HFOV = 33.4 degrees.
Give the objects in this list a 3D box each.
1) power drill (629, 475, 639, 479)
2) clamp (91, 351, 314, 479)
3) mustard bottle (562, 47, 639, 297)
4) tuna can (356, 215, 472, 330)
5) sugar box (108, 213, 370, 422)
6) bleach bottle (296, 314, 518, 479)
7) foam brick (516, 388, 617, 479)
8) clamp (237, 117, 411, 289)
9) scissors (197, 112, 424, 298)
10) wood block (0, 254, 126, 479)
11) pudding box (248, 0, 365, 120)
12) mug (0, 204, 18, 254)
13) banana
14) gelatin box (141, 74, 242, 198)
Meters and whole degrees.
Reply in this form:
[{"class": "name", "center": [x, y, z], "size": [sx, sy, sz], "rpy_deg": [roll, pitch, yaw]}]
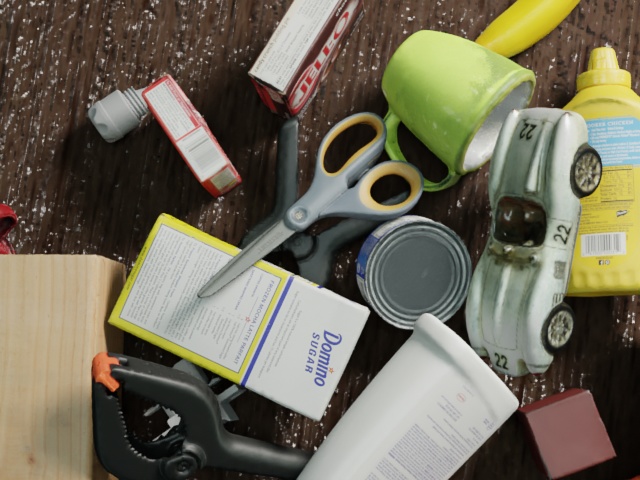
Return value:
[{"class": "power drill", "center": [0.282, 0.158, 0.735], "size": [0.184, 0.187, 0.057], "rpy_deg": [-14, 59, -2]}, {"class": "clamp", "center": [-0.108, 0.167, 0.789], "size": [0.164, 0.036, 0.209], "rpy_deg": [-41, 119, 2]}, {"class": "mustard bottle", "center": [0.221, -0.054, 0.822], "size": [0.096, 0.058, 0.191], "rpy_deg": [-4, 82, 27]}, {"class": "tuna can", "center": [0.071, 0.024, 0.824], "size": [0.086, 0.034, 0.086], "rpy_deg": [-2, 101, -13]}, {"class": "sugar box", "center": [-0.060, 0.057, 0.809], "size": [0.176, 0.048, 0.093], "rpy_deg": [25, 91, 2]}, {"class": "bleach bottle", "center": [0.029, 0.178, 0.793], "size": [0.251, 0.068, 0.102], "rpy_deg": [-46, 122, -3]}, {"class": "foam brick", "center": [0.181, 0.143, 0.795], "size": [0.051, 0.078, 0.053], "rpy_deg": [-20, 83, 3]}, {"class": "clamp", "center": [-0.006, 0.001, 0.845], "size": [0.120, 0.039, 0.171], "rpy_deg": [24, 93, 8]}, {"class": "scissors", "center": [0.004, -0.011, 0.799], "size": [0.096, 0.016, 0.201], "rpy_deg": [33, 68, 5]}, {"class": "wood block", "center": [-0.205, 0.117, 0.820], "size": [0.090, 0.091, 0.206], "rpy_deg": [0, 83, 4]}, {"class": "pudding box", "center": [-0.009, -0.155, 0.836], "size": [0.039, 0.090, 0.113], "rpy_deg": [29, 86, 7]}, {"class": "mug", "center": [-0.288, 0.015, 0.842], "size": [0.117, 0.081, 0.093], "rpy_deg": [-41, 82, -1]}, {"class": "banana", "center": [0.190, -0.221, 0.859], "size": [0.070, 0.037, 0.198], "rpy_deg": [22, 84, 25]}, {"class": "gelatin box", "center": [-0.100, -0.081, 0.843], "size": [0.030, 0.073, 0.089], "rpy_deg": [-34, 82, -2]}]
